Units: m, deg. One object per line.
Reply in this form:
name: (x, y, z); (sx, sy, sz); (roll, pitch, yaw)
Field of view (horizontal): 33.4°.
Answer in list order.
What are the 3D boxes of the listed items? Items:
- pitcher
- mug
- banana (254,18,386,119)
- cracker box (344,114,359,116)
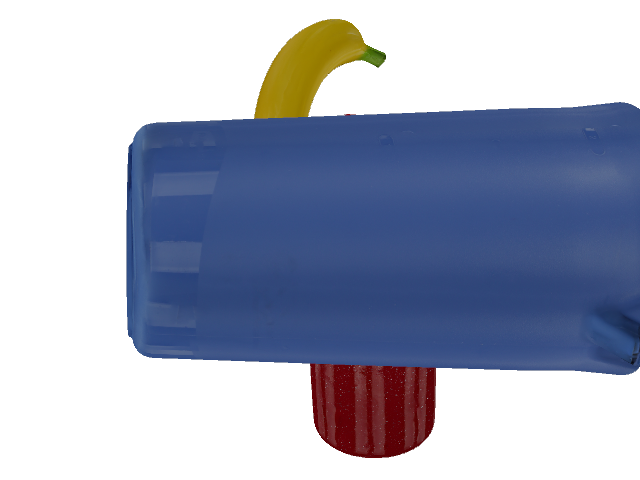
pitcher: (0.031, -0.007, 0.514); (0.242, 0.145, 0.149); (0, -7, -9)
mug: (0.041, 0.083, 0.709); (0.093, 0.081, 0.117); (12, 29, 27)
banana: (-0.008, -0.106, 0.765); (0.069, 0.197, 0.037); (39, -41, -8)
cracker box: (0.036, -0.036, 1.203); (0.072, 0.164, 0.213); (6, 23, 10)
